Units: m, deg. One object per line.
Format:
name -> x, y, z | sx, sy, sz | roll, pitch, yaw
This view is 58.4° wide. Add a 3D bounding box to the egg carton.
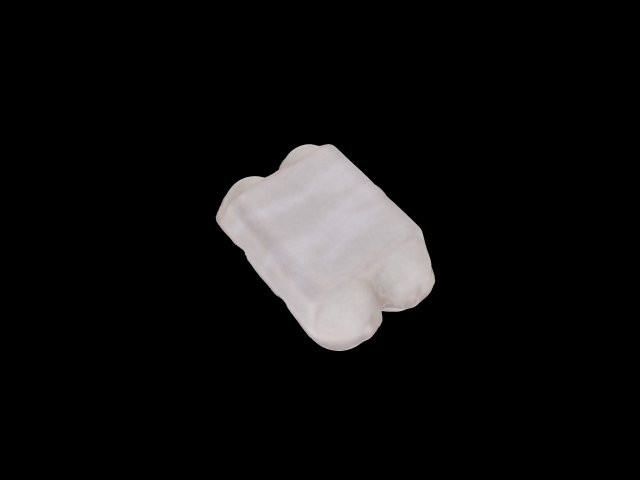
egg carton -> 0.004, 0.001, 0.400 | 0.107, 0.069, 0.150 | -33, 62, -20
